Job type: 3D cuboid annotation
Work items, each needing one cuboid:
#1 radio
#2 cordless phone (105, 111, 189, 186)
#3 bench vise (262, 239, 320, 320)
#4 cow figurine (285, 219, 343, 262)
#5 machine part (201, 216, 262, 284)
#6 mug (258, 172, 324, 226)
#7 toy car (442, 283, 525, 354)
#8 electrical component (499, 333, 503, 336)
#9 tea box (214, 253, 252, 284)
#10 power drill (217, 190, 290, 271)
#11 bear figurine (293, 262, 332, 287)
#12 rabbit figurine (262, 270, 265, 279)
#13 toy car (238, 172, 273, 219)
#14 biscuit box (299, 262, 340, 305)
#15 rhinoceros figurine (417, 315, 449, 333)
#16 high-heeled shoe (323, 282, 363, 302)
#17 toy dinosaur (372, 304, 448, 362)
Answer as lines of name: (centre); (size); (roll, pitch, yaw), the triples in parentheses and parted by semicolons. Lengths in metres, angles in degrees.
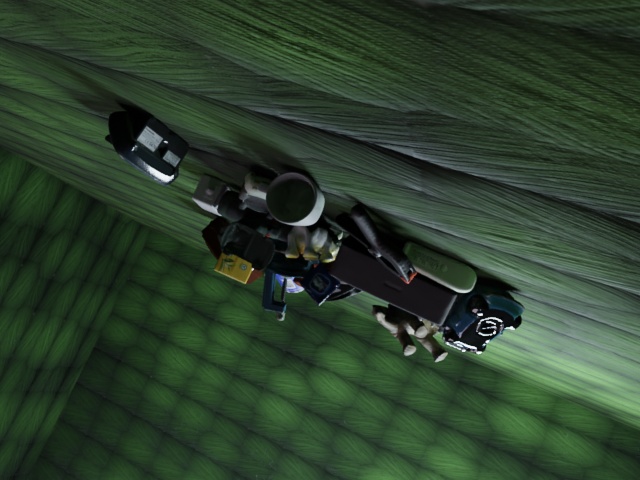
radio: (0.142, 0.068, 1.030); (0.230, 0.073, 0.131); (25, -164, 6)
cordless phone: (-0.342, -0.177, 0.960); (0.184, 0.088, 0.146); (23, 171, 31)
bench vise: (-0.104, 0.069, 1.259); (0.224, 0.240, 0.129); (7, -168, 2)
cow figurine: (-0.003, -0.003, 1.096); (0.068, 0.098, 0.167); (0, 174, 28)
machine part: (-0.272, 0.036, 1.693); (0.201, 0.087, 0.200); (52, -178, 22)
mug: (-0.043, -0.062, 0.873); (0.110, 0.080, 0.107); (15, 177, 18)
toy car: (0.306, 0.140, 1.039); (0.109, 0.161, 0.103); (23, -144, -17)
electrical component: (0.370, 0.176, 1.246); (0.115, 0.058, 0.134); (21, 170, 7)
tea box: (-0.215, 0.027, 1.491); (0.098, 0.169, 0.068); (23, 170, -4)
power drill: (-0.112, -0.018, 1.107); (0.232, 0.086, 0.207); (27, -153, -4)
bear figurine: (0.045, 0.095, 1.377); (0.120, 0.132, 0.195); (1, 151, 44)
rabbit figurine: (-0.088, 0.078, 1.613); (0.159, 0.121, 0.170); (19, 175, -17)
toy car: (-0.110, -0.082, 0.998); (0.073, 0.056, 0.202); (18, 172, -7)
biscuit box: (0.002, 0.089, 1.109); (0.059, 0.063, 0.202); (48, 178, 3)
rhinoceros figurine: (0.298, 0.156, 1.149); (0.191, 0.112, 0.073); (4, 162, 41)
high-heeled shoe: (0.126, 0.113, 1.216); (0.249, 0.145, 0.086); (22, 171, 19)
toy dinosaur: (0.258, 0.199, 1.357); (0.471, 0.105, 0.199); (21, -157, -47)
